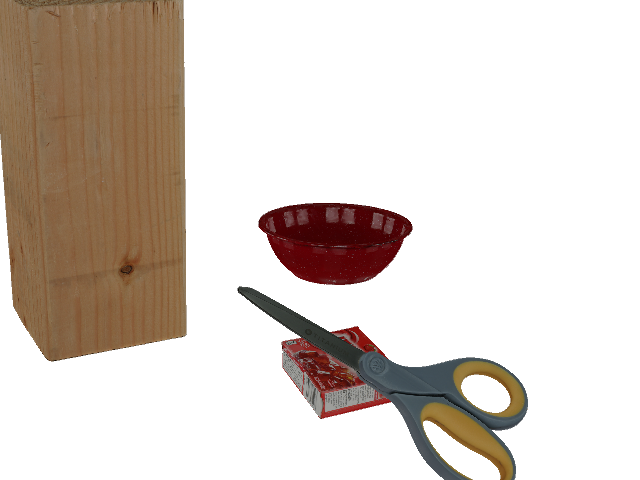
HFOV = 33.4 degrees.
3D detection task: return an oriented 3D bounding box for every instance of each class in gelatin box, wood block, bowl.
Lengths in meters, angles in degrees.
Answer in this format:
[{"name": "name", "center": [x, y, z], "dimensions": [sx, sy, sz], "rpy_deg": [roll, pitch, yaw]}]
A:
[{"name": "gelatin box", "center": [0.016, 0.107, 0.889], "dimensions": [0.073, 0.030, 0.089], "rpy_deg": [-9, 26, -21]}, {"name": "wood block", "center": [-0.136, -0.045, 0.636], "dimensions": [0.090, 0.206, 0.090], "rpy_deg": [-9, 24, -27]}, {"name": "bowl", "center": [0.015, 0.006, 1.120], "dimensions": [0.162, 0.055, 0.162], "rpy_deg": [1, 17, -1]}]

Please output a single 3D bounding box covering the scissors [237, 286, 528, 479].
[{"name": "scissors", "center": [0.050, 0.073, 0.665], "dimensions": [0.096, 0.202, 0.016], "rpy_deg": [-40, -10, -35]}]
